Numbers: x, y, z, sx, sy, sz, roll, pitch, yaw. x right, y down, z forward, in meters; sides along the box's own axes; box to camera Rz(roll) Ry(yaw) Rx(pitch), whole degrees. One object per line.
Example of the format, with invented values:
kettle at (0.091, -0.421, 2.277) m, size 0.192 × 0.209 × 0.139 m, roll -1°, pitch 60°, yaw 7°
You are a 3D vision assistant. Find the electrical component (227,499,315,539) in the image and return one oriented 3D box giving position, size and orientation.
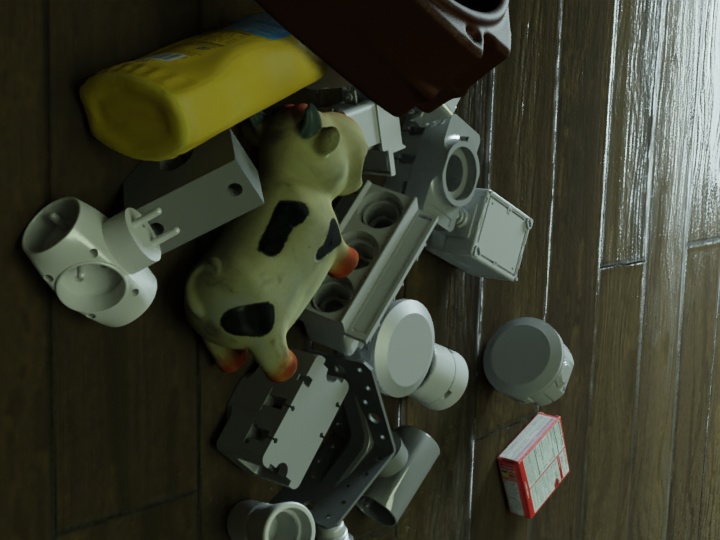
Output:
electrical component at (-0.068, 0.189, 0.788) m, size 0.044 × 0.065 × 0.044 m, roll 3°, pitch 85°, yaw -36°

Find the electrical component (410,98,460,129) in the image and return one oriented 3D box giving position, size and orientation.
electrical component at (0.051, -0.153, 0.873) m, size 0.064 × 0.042 × 0.081 m, roll 45°, pitch 55°, yaw -26°

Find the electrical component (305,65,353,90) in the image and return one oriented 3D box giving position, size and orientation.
electrical component at (-0.018, -0.162, 0.800) m, size 0.055 × 0.047 × 0.055 m, roll -12°, pitch 106°, yaw -49°

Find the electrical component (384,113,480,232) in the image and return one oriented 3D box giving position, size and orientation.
electrical component at (0.063, -0.083, 0.906) m, size 0.050 × 0.056 × 0.089 m, roll 31°, pitch 73°, yaw -49°

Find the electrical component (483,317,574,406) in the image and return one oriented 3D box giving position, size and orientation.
electrical component at (0.165, 0.090, 1.045) m, size 0.051 × 0.080 × 0.080 m, roll 39°, pitch 67°, yaw -52°

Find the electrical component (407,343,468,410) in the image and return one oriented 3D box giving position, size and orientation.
electrical component at (0.059, 0.089, 0.935) m, size 0.047 × 0.055 × 0.055 m, roll 31°, pitch 73°, yaw -45°

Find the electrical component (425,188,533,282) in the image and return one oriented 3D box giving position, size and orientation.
electrical component at (0.100, -0.034, 0.956) m, size 0.096 × 0.061 × 0.061 m, roll 27°, pitch 76°, yaw -49°

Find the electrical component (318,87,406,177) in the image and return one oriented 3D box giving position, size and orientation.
electrical component at (-0.002, -0.110, 0.833) m, size 0.064 × 0.042 × 0.081 m, roll -28°, pitch 117°, yaw -43°

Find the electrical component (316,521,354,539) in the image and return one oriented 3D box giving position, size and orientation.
electrical component at (-0.020, 0.230, 0.875) m, size 0.040 × 0.040 × 0.078 m, roll -29°, pitch 118°, yaw -44°

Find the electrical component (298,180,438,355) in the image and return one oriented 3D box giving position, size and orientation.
electrical component at (0.000, 0.000, 0.837) m, size 0.121 × 0.079 × 0.063 m, roll -59°, pitch 158°, yaw -25°

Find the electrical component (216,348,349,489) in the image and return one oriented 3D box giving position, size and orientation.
electrical component at (-0.059, 0.106, 0.793) m, size 0.050 × 0.056 × 0.089 m, roll 51°, pitch 59°, yaw -43°

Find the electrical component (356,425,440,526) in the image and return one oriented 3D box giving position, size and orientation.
electrical component at (0.025, 0.163, 0.916) m, size 0.077 × 0.043 × 0.079 m, roll -53°, pitch 133°, yaw -30°

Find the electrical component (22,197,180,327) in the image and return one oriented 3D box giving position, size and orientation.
electrical component at (-0.148, -0.012, 0.651) m, size 0.077 × 0.079 × 0.044 m, roll 52°, pitch 15°, yaw -42°

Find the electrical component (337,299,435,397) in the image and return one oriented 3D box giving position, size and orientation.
electrical component at (0.021, 0.062, 0.886) m, size 0.080 × 0.051 × 0.080 m, roll -12°, pitch 106°, yaw -49°
